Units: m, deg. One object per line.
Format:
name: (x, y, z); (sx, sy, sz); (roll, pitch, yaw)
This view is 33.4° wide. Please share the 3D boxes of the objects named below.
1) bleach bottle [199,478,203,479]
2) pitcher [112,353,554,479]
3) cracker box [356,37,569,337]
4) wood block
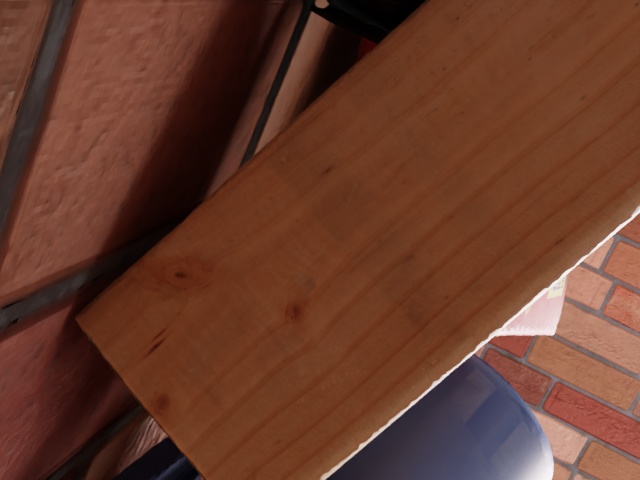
bleach bottle: (-0.104, 0.232, 0.556); (0.250, 0.068, 0.102); (-60, 166, -11)
pitcher: (-0.012, 0.144, 0.470); (0.242, 0.145, 0.149); (-43, 165, -23)
cracker box: (0.081, -0.037, 0.536); (0.213, 0.072, 0.164); (13, 87, -66)
wood block: (0.035, -0.009, 0.357); (0.206, 0.090, 0.090); (-42, 173, 6)
